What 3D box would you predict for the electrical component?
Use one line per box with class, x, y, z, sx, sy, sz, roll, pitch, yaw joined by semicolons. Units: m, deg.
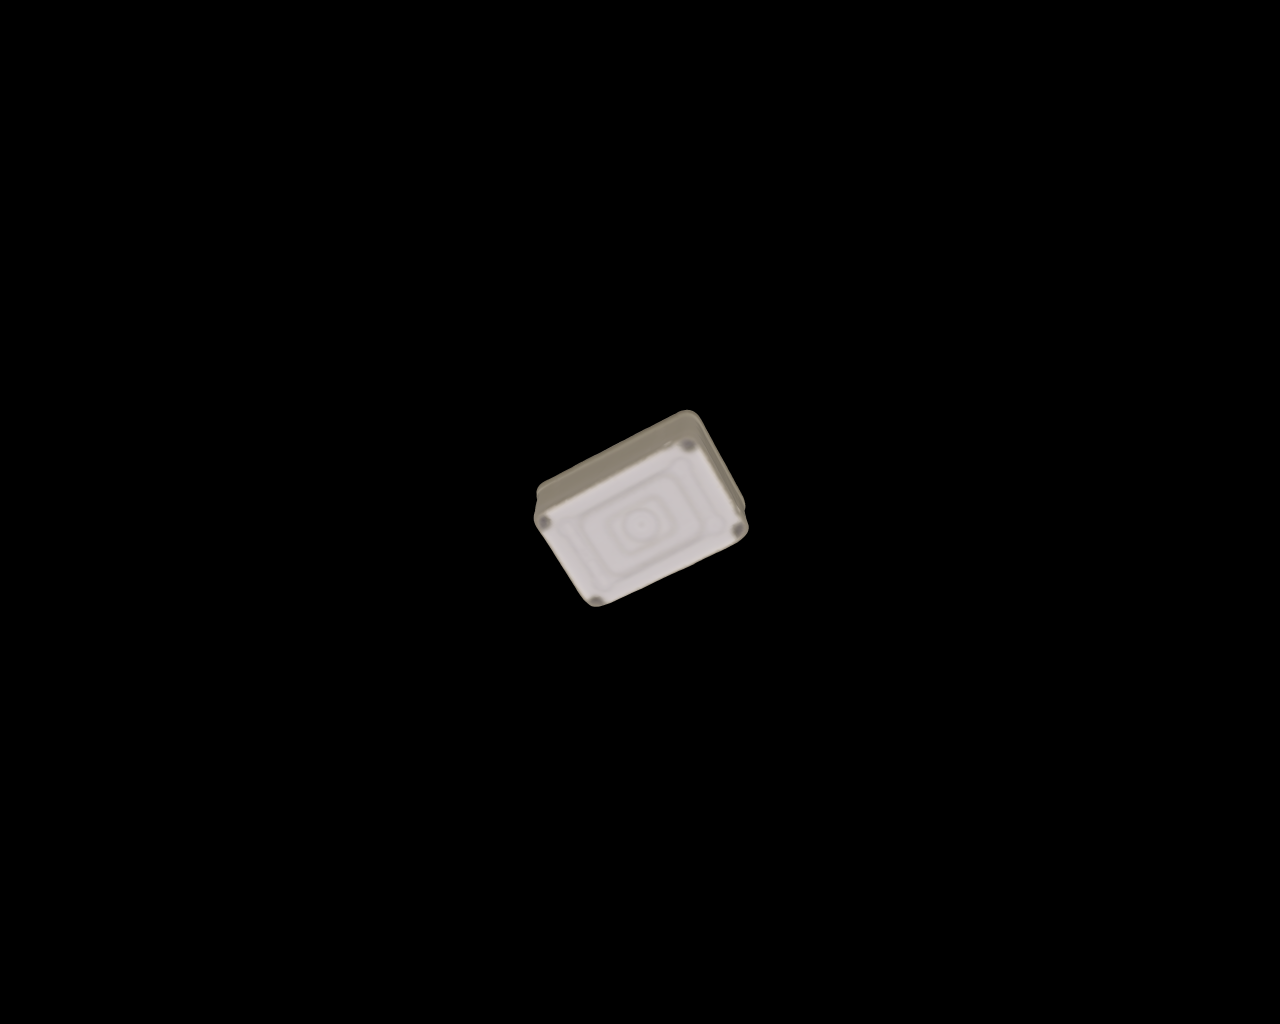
electrical component;0.001;-0.003;0.650;0.113;0.078;0.057;-26;21;11
